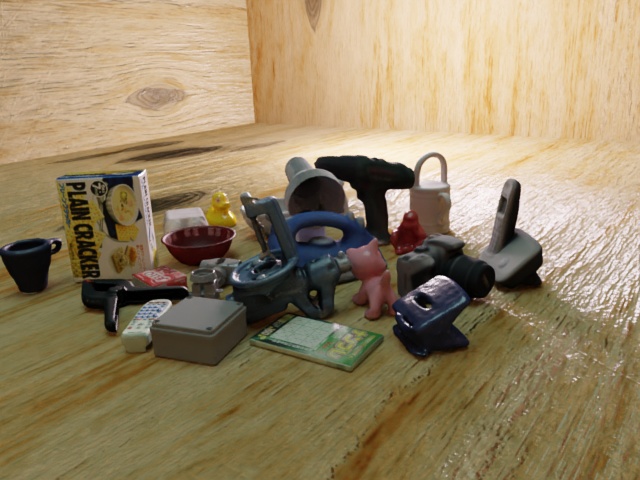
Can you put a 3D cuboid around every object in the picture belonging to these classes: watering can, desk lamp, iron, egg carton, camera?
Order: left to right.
[{"bbox_3d":[-0.326,-0.033,1.388,0.107,0.069,0.150,-8,19,-17],"label":"egg carton"},{"bbox_3d":[-0.029,-0.062,1.211,0.118,0.214,0.202,-8,19,-16],"label":"desk lamp"},{"bbox_3d":[0.010,0.004,1.120,0.259,0.141,0.118,-7,19,-15],"label":"iron"},{"bbox_3d":[0.258,-0.117,1.379,0.101,0.194,0.172,-19,24,-42],"label":"watering can"},{"bbox_3d":[0.228,0.052,1.014,0.143,0.101,0.136,-16,22,-36],"label":"camera"}]

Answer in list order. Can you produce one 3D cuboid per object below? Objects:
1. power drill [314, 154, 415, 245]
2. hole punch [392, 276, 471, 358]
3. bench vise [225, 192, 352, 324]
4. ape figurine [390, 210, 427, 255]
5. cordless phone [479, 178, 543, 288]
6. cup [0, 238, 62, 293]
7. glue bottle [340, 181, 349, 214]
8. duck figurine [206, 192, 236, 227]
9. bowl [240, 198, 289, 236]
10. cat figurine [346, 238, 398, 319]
[{"bbox_3d":[0.102,-0.093,1.302,0.230,0.208,0.075,-6,18,-12],"label":"power drill"},{"bbox_3d":[0.163,0.110,0.856,0.101,0.091,0.108,-7,18,-14],"label":"hole punch"},{"bbox_3d":[-0.059,0.022,0.945,0.208,0.220,0.121,-11,20,-26],"label":"bench vise"},{"bbox_3d":[0.195,-0.020,1.253,0.077,0.092,0.076,7,20,26],"label":"ape figurine"},{"bbox_3d":[0.358,-0.015,1.066,0.094,0.185,0.147,-4,18,-5],"label":"cordless phone"},{"bbox_3d":[-0.555,0.049,1.120,0.091,0.095,0.118,10,21,32],"label":"cup"},{"bbox_3d":[0.035,-0.127,1.471,0.078,0.173,0.037,-2,18,1],"label":"glue bottle"},{"bbox_3d":[-0.265,-0.084,1.514,0.078,0.086,0.104,-14,22,-33],"label":"duck figurine"},{"bbox_3d":[-0.111,-0.051,1.413,0.167,0.075,0.167,-2,18,1],"label":"bowl"},{"bbox_3d":[0.090,0.058,0.982,0.067,0.118,0.127,-8,19,-18],"label":"cat figurine"}]
